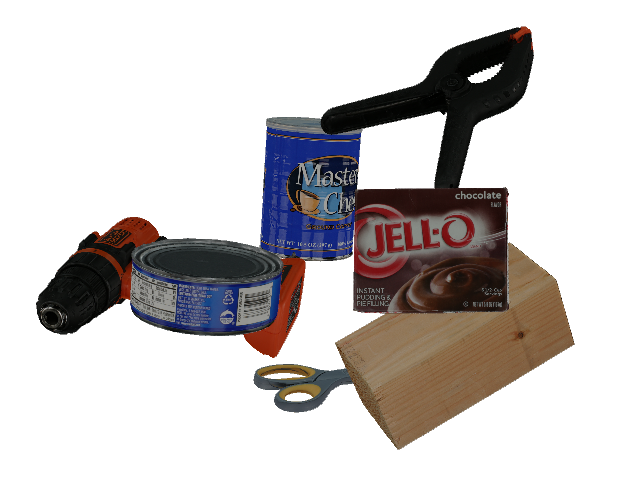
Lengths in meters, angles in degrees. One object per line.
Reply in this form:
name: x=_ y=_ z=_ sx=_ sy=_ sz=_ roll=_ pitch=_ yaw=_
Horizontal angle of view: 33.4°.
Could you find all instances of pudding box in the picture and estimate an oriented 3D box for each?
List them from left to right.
pudding box: x=0.081 y=0.008 z=0.778 sx=0.113 sy=0.090 sz=0.039 roll=0 pitch=-6 yaw=8

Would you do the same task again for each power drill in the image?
power drill: x=-0.115 y=0.040 z=0.862 sx=0.188 sy=0.057 sz=0.184 roll=13 pitch=24 yaw=8

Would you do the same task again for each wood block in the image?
wood block: x=0.133 y=0.102 z=1.052 sx=0.206 sy=0.091 sz=0.090 roll=-29 pitch=32 yaw=-9

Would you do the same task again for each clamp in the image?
clamp: x=0.126 y=-0.123 z=0.972 sx=0.209 sy=0.036 sz=0.165 roll=-34 pitch=48 yaw=-14

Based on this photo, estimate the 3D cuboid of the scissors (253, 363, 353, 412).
scissors: x=0.026 y=0.163 z=1.205 sx=0.201 sy=0.016 sz=0.096 roll=1 pitch=24 yaw=-8

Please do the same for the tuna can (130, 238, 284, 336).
tuna can: x=-0.065 y=0.025 z=0.606 sx=0.086 sy=0.034 sz=0.086 roll=5 pitch=14 yaw=-1

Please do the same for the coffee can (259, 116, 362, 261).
coffee can: x=-0.011 y=-0.057 z=1.143 sx=0.103 sy=0.140 sz=0.103 roll=4 pitch=11 yaw=-1
